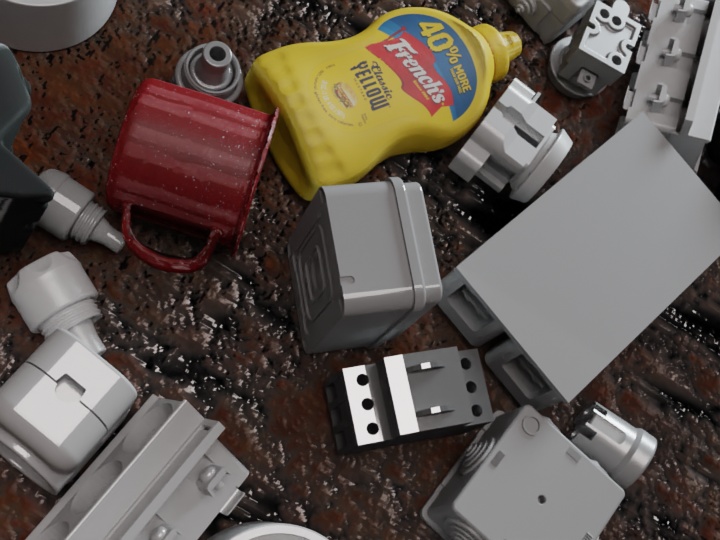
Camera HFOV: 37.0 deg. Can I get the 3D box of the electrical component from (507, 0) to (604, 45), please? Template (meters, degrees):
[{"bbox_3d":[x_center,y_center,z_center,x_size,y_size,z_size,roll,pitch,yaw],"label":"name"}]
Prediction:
[{"bbox_3d":[0.148,-0.215,0.777,0.096,0.061,0.061,-40,88,-25],"label":"electrical component"}]

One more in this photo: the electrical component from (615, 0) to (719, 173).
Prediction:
[{"bbox_3d":[0.229,-0.139,0.776,0.063,0.078,0.121,16,67,11],"label":"electrical component"}]

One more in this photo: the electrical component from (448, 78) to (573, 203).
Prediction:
[{"bbox_3d":[0.105,-0.082,0.723,0.057,0.058,0.078,37,66,0],"label":"electrical component"}]

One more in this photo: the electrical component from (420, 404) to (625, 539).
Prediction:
[{"bbox_3d":[0.100,0.142,0.654,0.100,0.048,0.099,42,65,-2],"label":"electrical component"}]

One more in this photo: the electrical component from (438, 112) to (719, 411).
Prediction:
[{"bbox_3d":[0.149,-0.005,0.710,0.186,0.060,0.105,-38,87,-24],"label":"electrical component"}]

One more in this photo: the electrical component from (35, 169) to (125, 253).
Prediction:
[{"bbox_3d":[-0.165,-0.031,0.631,0.061,0.035,0.035,34,66,-7],"label":"electrical component"}]

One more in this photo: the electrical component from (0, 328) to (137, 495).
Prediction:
[{"bbox_3d":[-0.160,0.077,0.564,0.054,0.095,0.059,40,65,-2],"label":"electrical component"}]

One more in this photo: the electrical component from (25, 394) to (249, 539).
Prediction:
[{"bbox_3d":[-0.121,0.134,0.575,0.063,0.079,0.121,50,63,-22],"label":"electrical component"}]

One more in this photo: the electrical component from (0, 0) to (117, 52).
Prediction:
[{"bbox_3d":[-0.200,-0.196,0.658,0.108,0.060,0.108,5,71,-16],"label":"electrical component"}]

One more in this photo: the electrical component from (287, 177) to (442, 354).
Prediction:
[{"bbox_3d":[0.000,0.000,0.632,0.057,0.113,0.078,-6,75,-17],"label":"electrical component"}]

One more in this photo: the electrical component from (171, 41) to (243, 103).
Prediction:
[{"bbox_3d":[-0.094,-0.119,0.667,0.043,0.062,0.043,5,72,-16],"label":"electrical component"}]

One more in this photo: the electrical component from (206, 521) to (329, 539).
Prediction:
[{"bbox_3d":[-0.048,0.189,0.583,0.108,0.060,0.108,5,71,-16],"label":"electrical component"}]

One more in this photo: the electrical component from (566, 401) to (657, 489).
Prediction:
[{"bbox_3d":[0.160,0.111,0.689,0.046,0.040,0.040,36,66,2],"label":"electrical component"}]

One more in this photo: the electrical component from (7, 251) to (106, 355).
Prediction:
[{"bbox_3d":[-0.167,0.024,0.608,0.043,0.043,0.062,-31,85,-24],"label":"electrical component"}]

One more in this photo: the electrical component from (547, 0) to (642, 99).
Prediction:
[{"bbox_3d":[0.164,-0.152,0.765,0.048,0.055,0.066,27,67,-8],"label":"electrical component"}]
